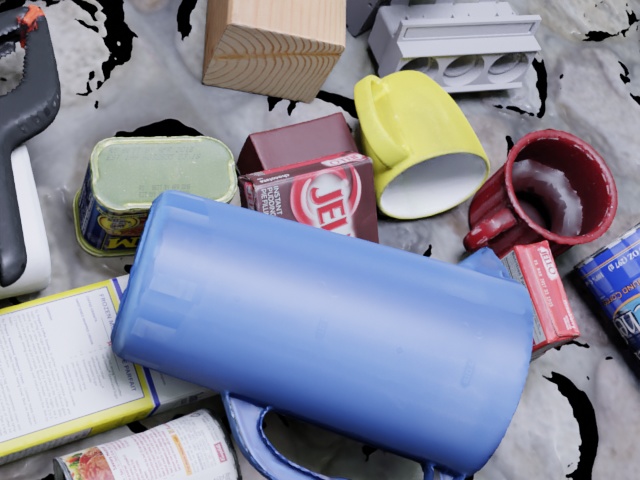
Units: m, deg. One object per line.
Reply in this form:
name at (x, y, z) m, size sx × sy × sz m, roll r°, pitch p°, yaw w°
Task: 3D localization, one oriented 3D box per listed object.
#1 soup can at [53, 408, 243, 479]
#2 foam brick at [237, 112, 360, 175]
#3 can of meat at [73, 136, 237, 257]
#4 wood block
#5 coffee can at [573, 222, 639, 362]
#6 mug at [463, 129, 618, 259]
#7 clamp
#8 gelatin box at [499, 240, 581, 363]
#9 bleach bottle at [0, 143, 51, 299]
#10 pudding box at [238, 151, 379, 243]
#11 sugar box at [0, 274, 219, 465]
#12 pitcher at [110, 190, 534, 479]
soup can at (-0.107, 0.152, 0.667) m, size 0.102 × 0.069 × 0.068 m, roll -16°, pitch 75°, yaw -24°
foam brick at (-0.015, -0.054, 0.790) m, size 0.078 × 0.051 × 0.053 m, roll -16°, pitch 76°, yaw -23°
can of meat at (-0.113, -0.031, 0.730) m, size 0.102 × 0.084 × 0.057 m, roll -3°, pitch 71°, yaw -20°
wood block at (-0.034, -0.225, 0.831) m, size 0.090 × 0.090 × 0.206 m, roll 8°, pitch 66°, yaw -16°
coffee can at (0.276, 0.051, 0.814) m, size 0.102 × 0.103 × 0.140 m, roll -28°, pitch 79°, yaw -26°
mug at (0.157, -0.021, 0.816) m, size 0.117 × 0.082 × 0.093 m, roll -30°, pitch 80°, yaw -26°
clamp at (-0.215, -0.070, 0.667) m, size 0.164 × 0.036 × 0.209 m, roll 29°, pitch 51°, yaw 1°
gelatin box at (0.147, 0.050, 0.780) m, size 0.030 × 0.089 × 0.073 m, roll -10°, pitch 72°, yaw -21°
bleach bottle at (-0.303, 0.006, 0.666) m, size 0.250 × 0.068 × 0.102 m, roll -10°, pitch 69°, yaw -19°
pudding box at (-0.005, 0.001, 0.747) m, size 0.089 × 0.039 × 0.113 m, roll -15°, pitch 114°, yaw -22°
sugar box at (-0.147, 0.078, 0.697) m, size 0.176 × 0.048 × 0.093 m, roll -14°, pitch 74°, yaw -26°
pitcher at (-0.003, 0.064, 0.663) m, size 0.242 × 0.145 × 0.149 m, roll 18°, pitch 30°, yaw -10°
